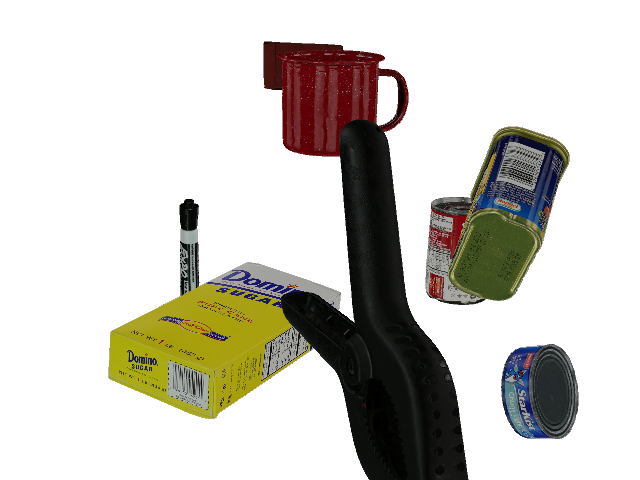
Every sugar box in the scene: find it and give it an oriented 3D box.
[{"bbox_3d":[-0.067,0.069,0.803,0.093,0.048,0.175,18,26,25],"label":"sugar box"}]

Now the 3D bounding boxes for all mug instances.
[{"bbox_3d":[0.020,-0.120,0.924,0.117,0.081,0.093,-4,17,-15],"label":"mug"}]

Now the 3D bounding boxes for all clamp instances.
[{"bbox_3d":[0.032,0.053,0.551,0.036,0.165,0.210,-6,46,-21],"label":"clamp"}]

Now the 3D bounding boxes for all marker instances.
[{"bbox_3d":[-0.127,0.017,1.037,0.020,0.121,0.020,2,24,-1],"label":"marker"}]

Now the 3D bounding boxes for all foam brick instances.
[{"bbox_3d":[-0.019,-0.188,1.158,0.078,0.051,0.053,0,11,-16],"label":"foam brick"}]

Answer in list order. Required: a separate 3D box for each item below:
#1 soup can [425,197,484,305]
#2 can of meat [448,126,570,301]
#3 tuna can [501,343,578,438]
[{"bbox_3d":[0.149,0.011,1.143,0.068,0.102,0.068,2,16,-1],"label":"soup can"},{"bbox_3d":[0.134,-0.016,0.770,0.057,0.083,0.102,21,-36,6],"label":"can of meat"},{"bbox_3d":[0.201,0.139,0.978,0.034,0.086,0.085,-10,-6,40],"label":"tuna can"}]
